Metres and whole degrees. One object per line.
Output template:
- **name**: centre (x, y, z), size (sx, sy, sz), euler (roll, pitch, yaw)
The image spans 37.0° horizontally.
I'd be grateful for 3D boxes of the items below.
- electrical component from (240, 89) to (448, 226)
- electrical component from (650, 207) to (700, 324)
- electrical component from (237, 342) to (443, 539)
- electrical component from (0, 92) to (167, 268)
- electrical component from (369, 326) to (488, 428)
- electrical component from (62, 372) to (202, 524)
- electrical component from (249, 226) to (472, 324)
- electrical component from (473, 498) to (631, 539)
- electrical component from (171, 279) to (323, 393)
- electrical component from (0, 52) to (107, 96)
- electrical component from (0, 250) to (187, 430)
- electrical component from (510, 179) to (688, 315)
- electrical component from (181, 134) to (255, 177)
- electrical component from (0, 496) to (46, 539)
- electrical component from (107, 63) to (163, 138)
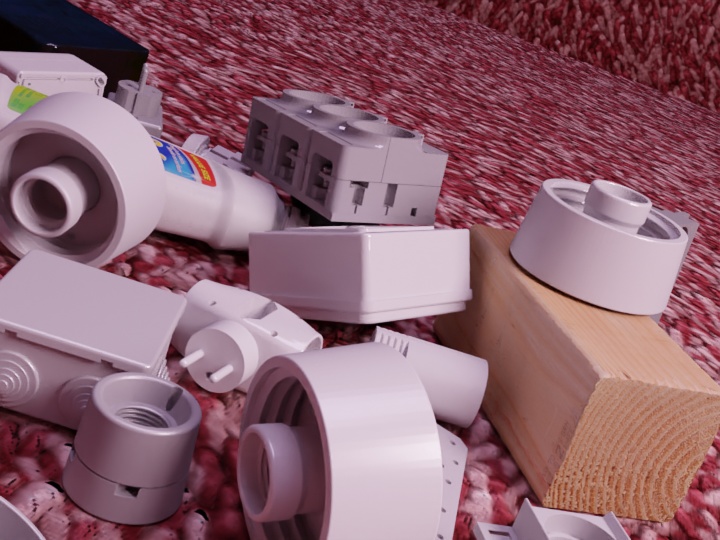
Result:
- **electrical component**: centre (-0.014, -0.088, 0.805), size (0.089, 0.061, 0.150), euler (1, 20, -33)
- **electrical component**: centre (0.201, 0.009, 0.824), size (0.063, 0.121, 0.079), euler (30, 23, 32)
- **electrical component**: centre (-0.018, 0.085, 0.464), size (0.060, 0.108, 0.108), euler (1, 27, -28)
- **electrical component**: centre (-0.180, -0.049, 0.657), size (0.108, 0.108, 0.060), euler (22, 27, 5)
- **electrical component**: centre (0.032, 0.063, 0.648), size (0.081, 0.043, 0.043), euler (18, 21, -5)
- **electrical component**: centre (-0.101, 0.079, 0.485), size (0.055, 0.047, 0.055), euler (17, 21, -7)
- **electrical component**: centre (0.000, 0.000, 0.704), size (0.109, 0.056, 0.109), euler (2, 5, 42)
- **electrical component**: centre (0.088, 0.141, 0.473), size (0.081, 0.063, 0.042), euler (13, 21, -18)
- **electrical component**: centre (-0.072, 0.045, 0.601), size (0.077, 0.043, 0.079), euler (25, 21, 14)
- **electrical component**: centre (-0.254, -0.140, 0.868), size (0.061, 0.061, 0.096), euler (32, 27, 33)
- **electrical component**: centre (-0.144, 0.038, 0.546), size (0.100, 0.048, 0.099), euler (18, 20, -4)
- **electrical component**: centre (0.158, -0.023, 0.696), size (0.108, 0.060, 0.108), euler (16, 21, -6)
- **electrical component**: centre (-0.119, -0.079, 0.868), size (0.055, 0.048, 0.066), euler (27, 21, 0)
- **electrical component**: centre (-0.143, 0.113, 0.338), size (0.099, 0.064, 0.099), euler (17, 21, -7)
- **electrical component**: centre (-0.188, -0.134, 0.898), size (0.047, 0.076, 0.065), euler (13, 21, -16)
